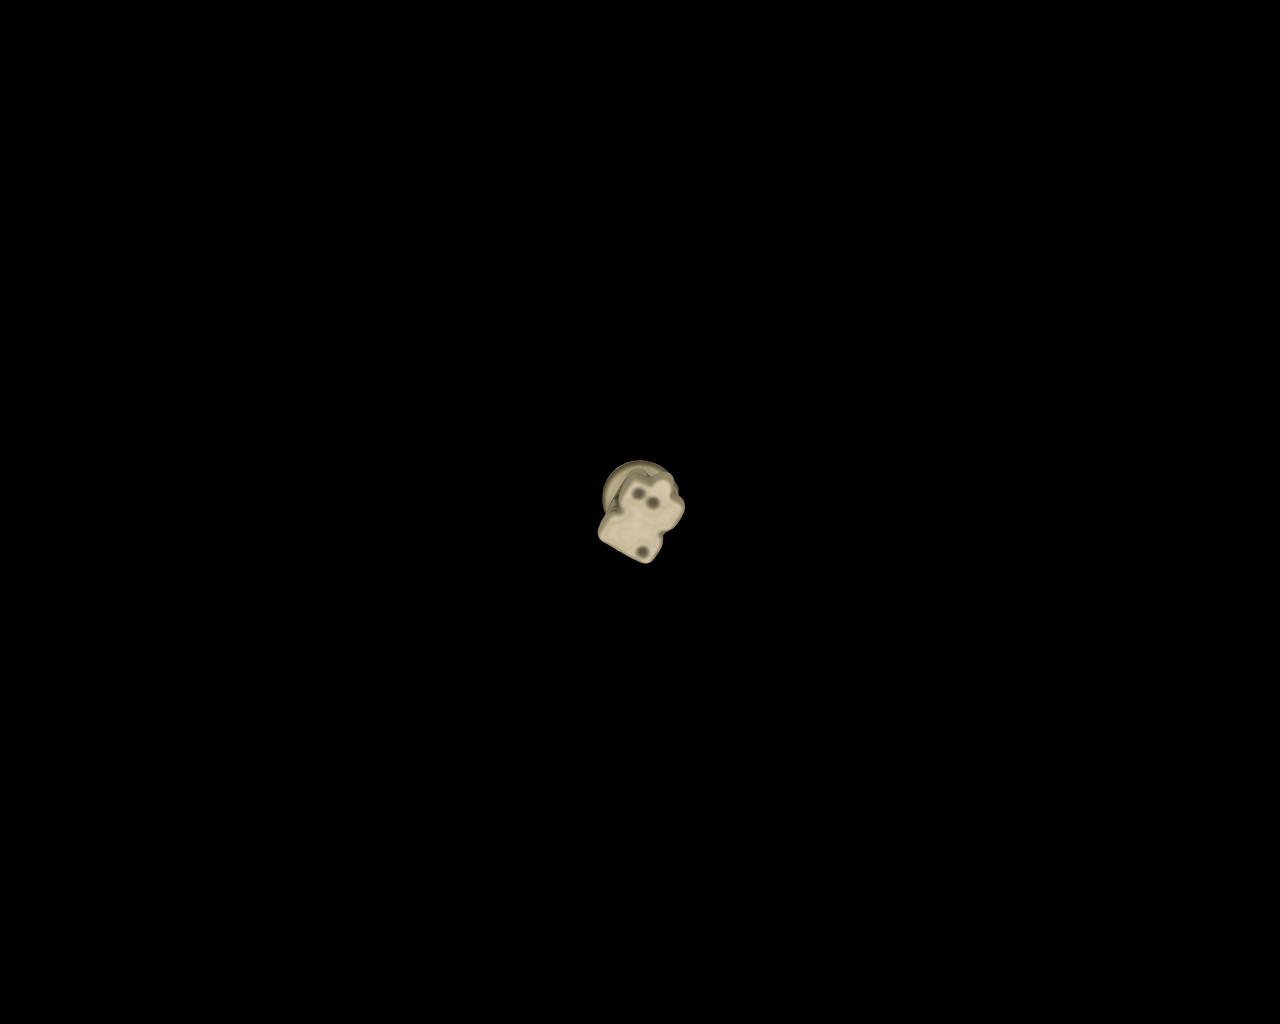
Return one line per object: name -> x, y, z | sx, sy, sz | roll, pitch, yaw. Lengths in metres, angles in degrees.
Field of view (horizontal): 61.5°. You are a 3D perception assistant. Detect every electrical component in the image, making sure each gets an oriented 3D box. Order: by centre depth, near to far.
electrical component -> 0.001, -0.003, 0.650 | 0.048, 0.066, 0.055 | 30, 16, -9
